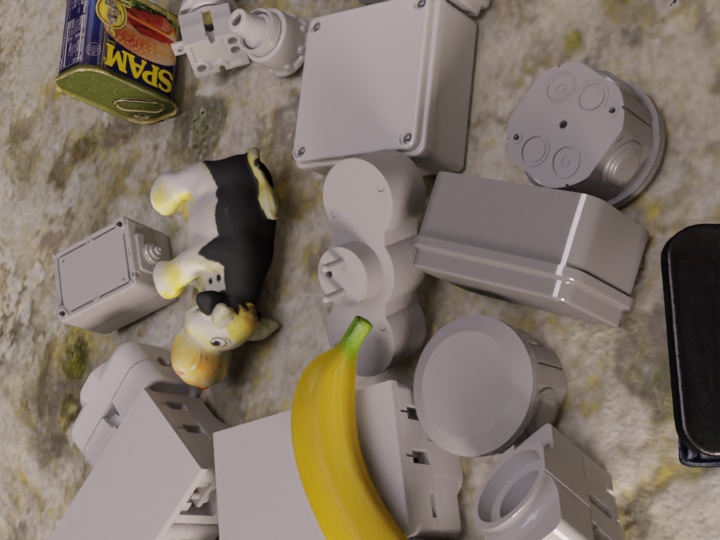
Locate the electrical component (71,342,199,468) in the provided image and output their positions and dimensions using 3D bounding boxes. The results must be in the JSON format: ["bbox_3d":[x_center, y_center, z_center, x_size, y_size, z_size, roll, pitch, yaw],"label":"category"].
[{"bbox_3d":[-0.174,0.105,0.819,0.059,0.054,0.095,41,105,39],"label":"electrical component"}]

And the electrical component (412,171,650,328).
[{"bbox_3d":[0.095,-0.012,0.611,0.113,0.078,0.057,14,85,41],"label":"electrical component"}]

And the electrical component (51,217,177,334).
[{"bbox_3d":[-0.188,0.004,0.857,0.096,0.061,0.061,-25,63,24],"label":"electrical component"}]

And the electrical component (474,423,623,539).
[{"bbox_3d":[0.097,0.128,0.557,0.050,0.056,0.089,-44,13,22],"label":"electrical component"}]

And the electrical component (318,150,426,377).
[{"bbox_3d":[0.000,0.000,0.657,0.052,0.074,0.138,10,110,34],"label":"electrical component"}]

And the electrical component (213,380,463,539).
[{"bbox_3d":[-0.016,0.132,0.675,0.150,0.062,0.089,-21,66,34],"label":"electrical component"}]

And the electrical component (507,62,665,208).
[{"bbox_3d":[0.129,-0.076,0.618,0.080,0.051,0.080,-12,71,37],"label":"electrical component"}]

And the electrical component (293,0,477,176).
[{"bbox_3d":[0.016,-0.118,0.719,0.109,0.056,0.108,-2,77,39],"label":"electrical component"}]

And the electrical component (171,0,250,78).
[{"bbox_3d":[-0.118,-0.190,0.852,0.066,0.048,0.055,-16,57,0],"label":"electrical component"}]

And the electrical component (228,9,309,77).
[{"bbox_3d":[-0.070,-0.175,0.802,0.048,0.062,0.048,-12,71,37],"label":"electrical component"}]

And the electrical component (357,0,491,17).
[{"bbox_3d":[0.021,-0.216,0.707,0.109,0.109,0.056,16,87,41],"label":"electrical component"}]

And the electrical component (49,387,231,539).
[{"bbox_3d":[-0.150,0.173,0.775,0.089,0.062,0.150,44,107,38],"label":"electrical component"}]

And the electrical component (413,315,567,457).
[{"bbox_3d":[0.075,0.069,0.623,0.080,0.051,0.080,-12,71,37],"label":"electrical component"}]
